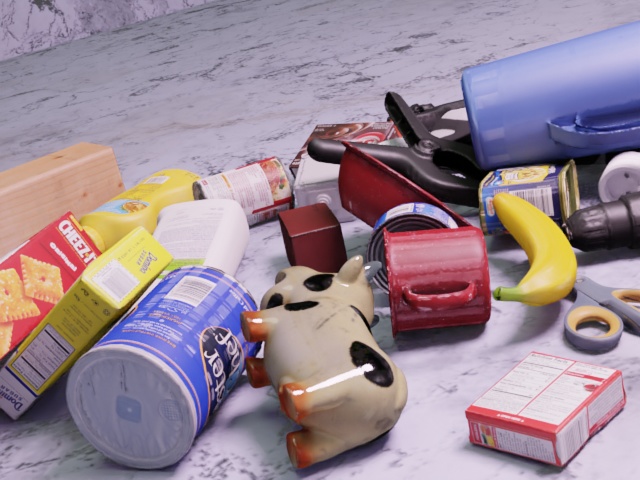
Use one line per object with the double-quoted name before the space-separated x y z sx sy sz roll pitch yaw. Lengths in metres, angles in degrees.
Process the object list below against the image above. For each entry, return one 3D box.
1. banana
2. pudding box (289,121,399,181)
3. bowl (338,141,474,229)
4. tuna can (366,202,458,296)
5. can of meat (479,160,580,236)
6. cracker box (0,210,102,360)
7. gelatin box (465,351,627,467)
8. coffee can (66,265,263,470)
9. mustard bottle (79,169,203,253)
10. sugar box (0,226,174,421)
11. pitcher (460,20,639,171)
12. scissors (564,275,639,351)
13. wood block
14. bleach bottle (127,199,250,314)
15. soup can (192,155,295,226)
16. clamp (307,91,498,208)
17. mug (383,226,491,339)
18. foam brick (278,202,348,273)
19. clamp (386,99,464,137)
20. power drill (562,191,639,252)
"banana" 0.181 0.008 0.900 0.069 0.037 0.197 25 24 -3
"pudding box" 0.031 -0.104 1.306 0.114 0.039 0.090 -1 40 32
"bowl" 0.073 -0.029 1.025 0.055 0.162 0.162 -56 26 2
"tuna can" 0.085 0.011 0.947 0.086 0.086 0.033 -7 20 13
"can of meat" 0.203 -0.040 1.033 0.084 0.057 0.102 -5 12 20
"cracker box" -0.308 0.076 0.954 0.164 0.072 0.213 -30 11 29
"gelatin box" 0.154 0.113 0.726 0.073 0.030 0.089 7 28 44
"coffee can" -0.115 0.094 0.822 0.103 0.103 0.140 -3 23 22
"mustard bottle" -0.222 -0.024 1.241 0.096 0.058 0.191 2 25 35
"sugar box" -0.201 0.071 0.884 0.176 0.048 0.093 -47 1 34
"pitcher" 0.269 -0.139 1.064 0.243 0.145 0.149 -12 -13 10
"scissors" 0.206 0.048 0.883 0.096 0.016 0.202 -23 23 -25
"wood block" -0.354 -0.044 1.325 0.205 0.090 0.091 -27 24 -32
"bleach bottle" -0.139 0.039 1.035 0.103 0.068 0.250 -8 24 13
"soup can" -0.087 -0.050 1.221 0.102 0.068 0.069 -19 22 -15
"clamp" 0.113 -0.094 1.153 0.210 0.036 0.164 24 41 19
"mug" 0.096 0.035 0.872 0.081 0.093 0.117 -5 11 4
"foam brick" -0.007 0.001 1.069 0.053 0.051 0.078 -13 21 -6
"clamp" 0.148 -0.161 1.392 0.120 0.039 0.171 -12 12 27
"power drill" 0.313 -0.001 0.888 0.184 0.057 0.187 -12 21 0
